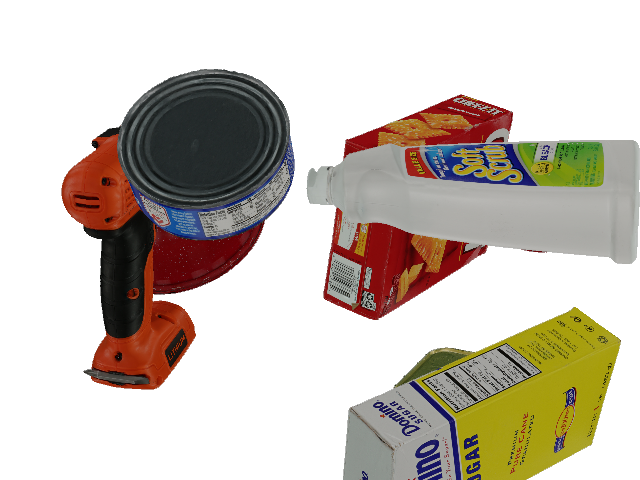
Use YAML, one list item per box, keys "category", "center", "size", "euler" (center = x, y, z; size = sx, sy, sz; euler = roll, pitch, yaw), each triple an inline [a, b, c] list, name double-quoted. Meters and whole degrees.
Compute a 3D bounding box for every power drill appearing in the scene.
- category: "power drill"
  center: [-0.131, 0.001, 0.798]
  size: [0.057, 0.188, 0.184]
  euler: [5, 24, 15]

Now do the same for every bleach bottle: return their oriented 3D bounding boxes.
- category: "bleach bottle"
  center: [0.111, -0.035, 0.813]
  size: [0.251, 0.068, 0.102]
  euler: [2, 35, 15]

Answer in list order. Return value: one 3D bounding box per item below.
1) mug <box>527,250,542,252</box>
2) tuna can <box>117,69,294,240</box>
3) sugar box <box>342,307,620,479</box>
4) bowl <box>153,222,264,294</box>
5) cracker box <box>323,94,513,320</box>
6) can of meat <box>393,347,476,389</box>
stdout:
- category: "mug"
  center: [0.264, -0.041, 1.236]
  size: [0.117, 0.081, 0.093]
  euler: [-22, 28, -36]
- category: "tuna can"
  center: [-0.056, -0.043, 0.536]
  size: [0.086, 0.086, 0.034]
  euler: [0, -32, 6]
- category: "sugar box"
  center: [0.095, 0.112, 0.632]
  size: [0.175, 0.093, 0.048]
  euler: [-22, 42, -31]
- category: "bowl"
  center: [-0.135, -0.028, 0.994]
  size: [0.162, 0.162, 0.055]
  euler: [0, -41, 20]
- category: "cracker box"
  center: [0.099, -0.036, 1.029]
  size: [0.072, 0.164, 0.213]
  euler: [24, 30, 30]
- category: "can of meat"
  center: [0.111, 0.158, 0.967]
  size: [0.058, 0.084, 0.101]
  euler: [7, 24, 30]
